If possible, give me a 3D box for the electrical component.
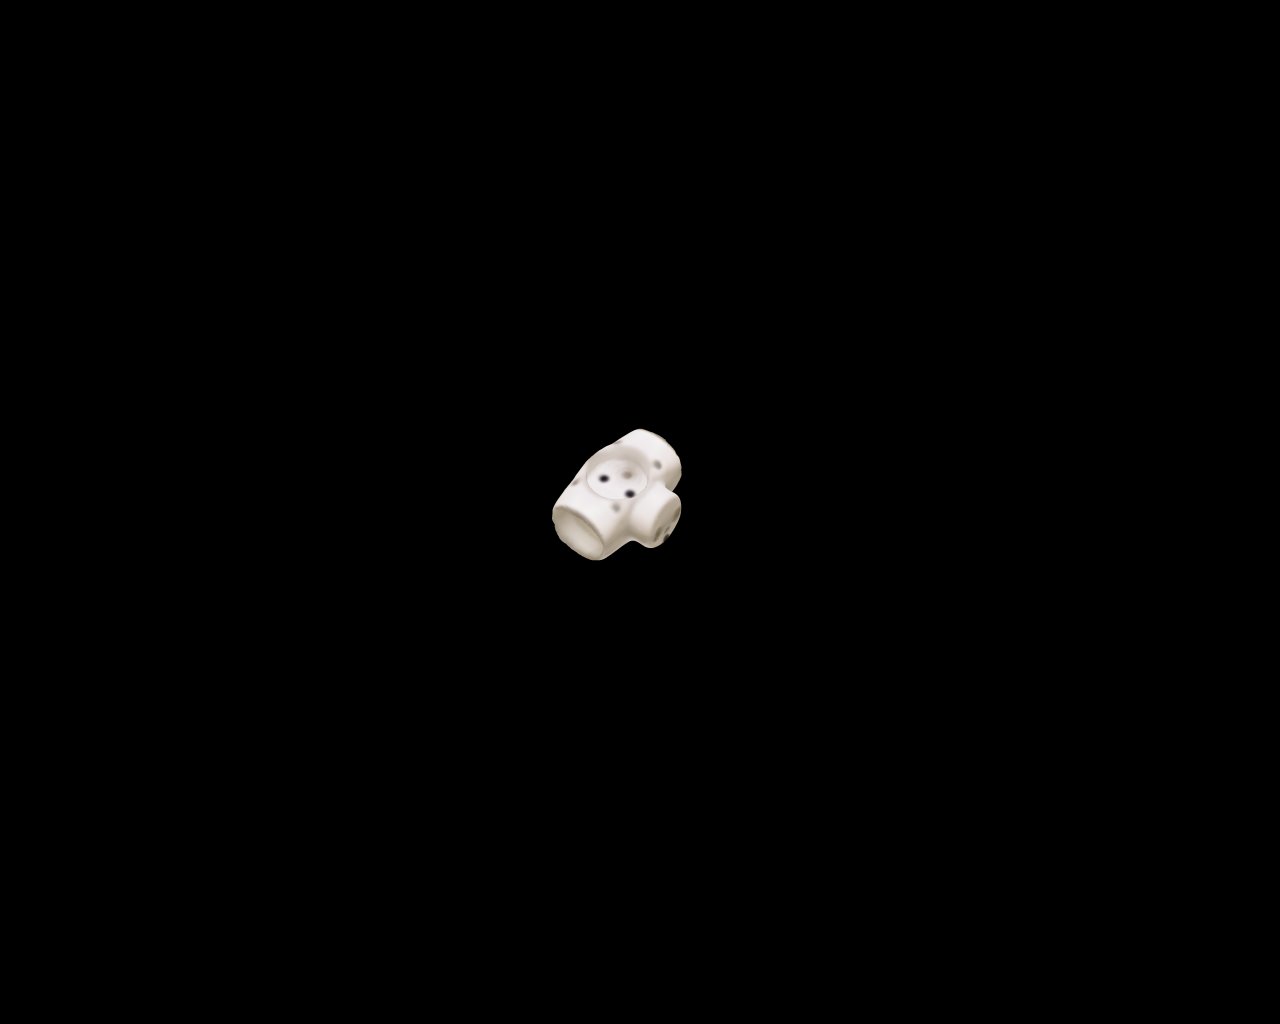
[{"bbox_3d":[0.001,-0.003,0.650,0.079,0.077,0.044,32,-32,22],"label":"electrical component"}]
